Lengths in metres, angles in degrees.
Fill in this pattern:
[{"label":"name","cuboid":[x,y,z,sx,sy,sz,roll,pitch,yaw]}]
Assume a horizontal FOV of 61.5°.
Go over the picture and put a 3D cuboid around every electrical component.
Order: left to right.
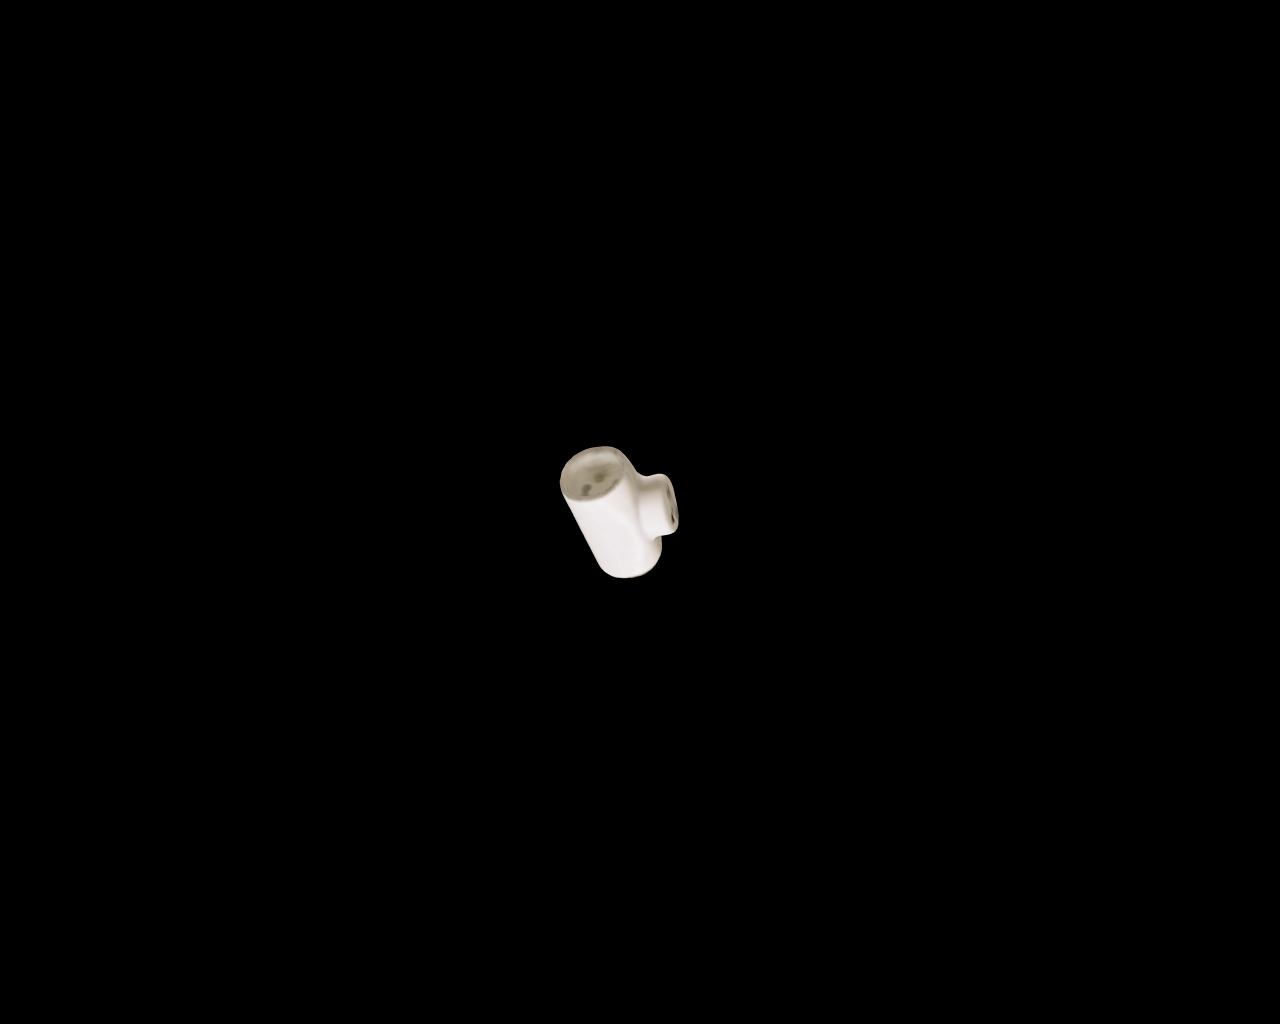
[{"label":"electrical component","cuboid":[0.001,-0.003,0.650,0.079,0.044,0.077,-11,-43,12]}]
